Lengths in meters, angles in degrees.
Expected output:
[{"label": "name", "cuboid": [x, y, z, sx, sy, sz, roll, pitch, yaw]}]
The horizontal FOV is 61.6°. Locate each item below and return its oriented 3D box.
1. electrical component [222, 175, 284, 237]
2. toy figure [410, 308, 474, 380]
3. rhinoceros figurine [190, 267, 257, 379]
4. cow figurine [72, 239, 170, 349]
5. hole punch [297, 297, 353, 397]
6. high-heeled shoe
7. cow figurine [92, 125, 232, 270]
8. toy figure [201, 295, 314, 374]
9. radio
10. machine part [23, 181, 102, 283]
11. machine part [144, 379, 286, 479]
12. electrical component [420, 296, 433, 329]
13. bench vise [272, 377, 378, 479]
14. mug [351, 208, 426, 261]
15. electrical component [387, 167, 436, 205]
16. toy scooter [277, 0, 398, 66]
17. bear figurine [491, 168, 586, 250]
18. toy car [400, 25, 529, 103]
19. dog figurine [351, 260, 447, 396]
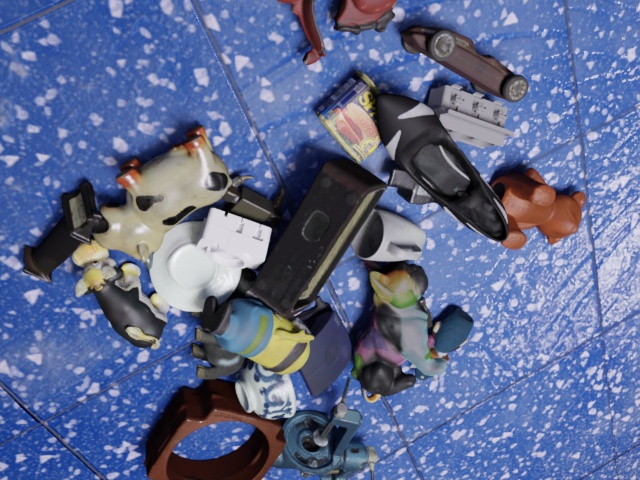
[{"label": "electrical component", "cuboid": [-0.098, -0.049, 0.767, 0.102, 0.045, 0.078, 22, 135, -25]}, {"label": "toy figure", "cuboid": [0.227, 0.198, 1.005, 0.154, 0.064, 0.058, -58, 158, 19]}, {"label": "rhinoceros figurine", "cuboid": [-0.141, 0.130, 0.825, 0.112, 0.073, 0.190, 3, 115, -20]}, {"label": "cow figurine", "cuboid": [-0.277, 0.079, 0.734, 0.068, 0.098, 0.167, -32, 123, 6]}, {"label": "hole punch", "cuboid": [-0.002, 0.181, 0.896, 0.116, 0.092, 0.142, -28, 119, -9]}, {"label": "high-heeled shoe", "cuboid": [0.164, -0.089, 0.716, 0.086, 0.145, 0.248, -42, 131, 21]}, {"label": "cow figurine", "cuboid": [-0.207, -0.049, 0.702, 0.195, 0.086, 0.127, -29, 115, -1]}, {"label": "toy figure", "cuboid": [-0.089, 0.135, 0.765, 0.180, 0.082, 0.089, 26, 105, -42]}, {"label": "radio", "cuboid": [-0.002, -0.002, 0.768, 0.073, 0.131, 0.229, 34, 104, 12]}, {"label": "machine part", "cuboid": [-0.329, -0.007, 0.690, 0.139, 0.084, 0.039, -44, 148, 16]}, {"label": "machine part", "cuboid": [-0.178, 0.345, 0.918, 0.201, 0.087, 0.201, 27, 104, -28]}, {"label": "electrical component", "cuboid": [0.176, 0.149, 0.981, 0.063, 0.021, 0.093, -23, 121, -8]}, {"label": "bench vise", "cuboid": [0.023, 0.366, 0.970, 0.224, 0.129, 0.240, 17, 129, -7]}, {"label": "mug", "cuboid": [0.119, -0.002, 0.837, 0.107, 0.110, 0.080, 5, 108, -36]}, {"label": "electrical component", "cuboid": [0.152, -0.093, 0.830, 0.119, 0.048, 0.074, 3, 115, -21]}, {"label": "toy scooter", "cuboid": [0.024, -0.290, 0.665, 0.184, 0.075, 0.135, -10, 119, -12]}, {"label": "bear figurine", "cuboid": [0.375, -0.039, 0.897, 0.196, 0.132, 0.120, 19, 114, -21]}, {"label": "toy car", "cuboid": [0.202, -0.248, 0.744, 0.202, 0.089, 0.053, 20, 109, -26]}, {"label": "dog figurine", "cuboid": [0.107, 0.133, 0.892, 0.192, 0.108, 0.219, -26, 110, 10]}]
